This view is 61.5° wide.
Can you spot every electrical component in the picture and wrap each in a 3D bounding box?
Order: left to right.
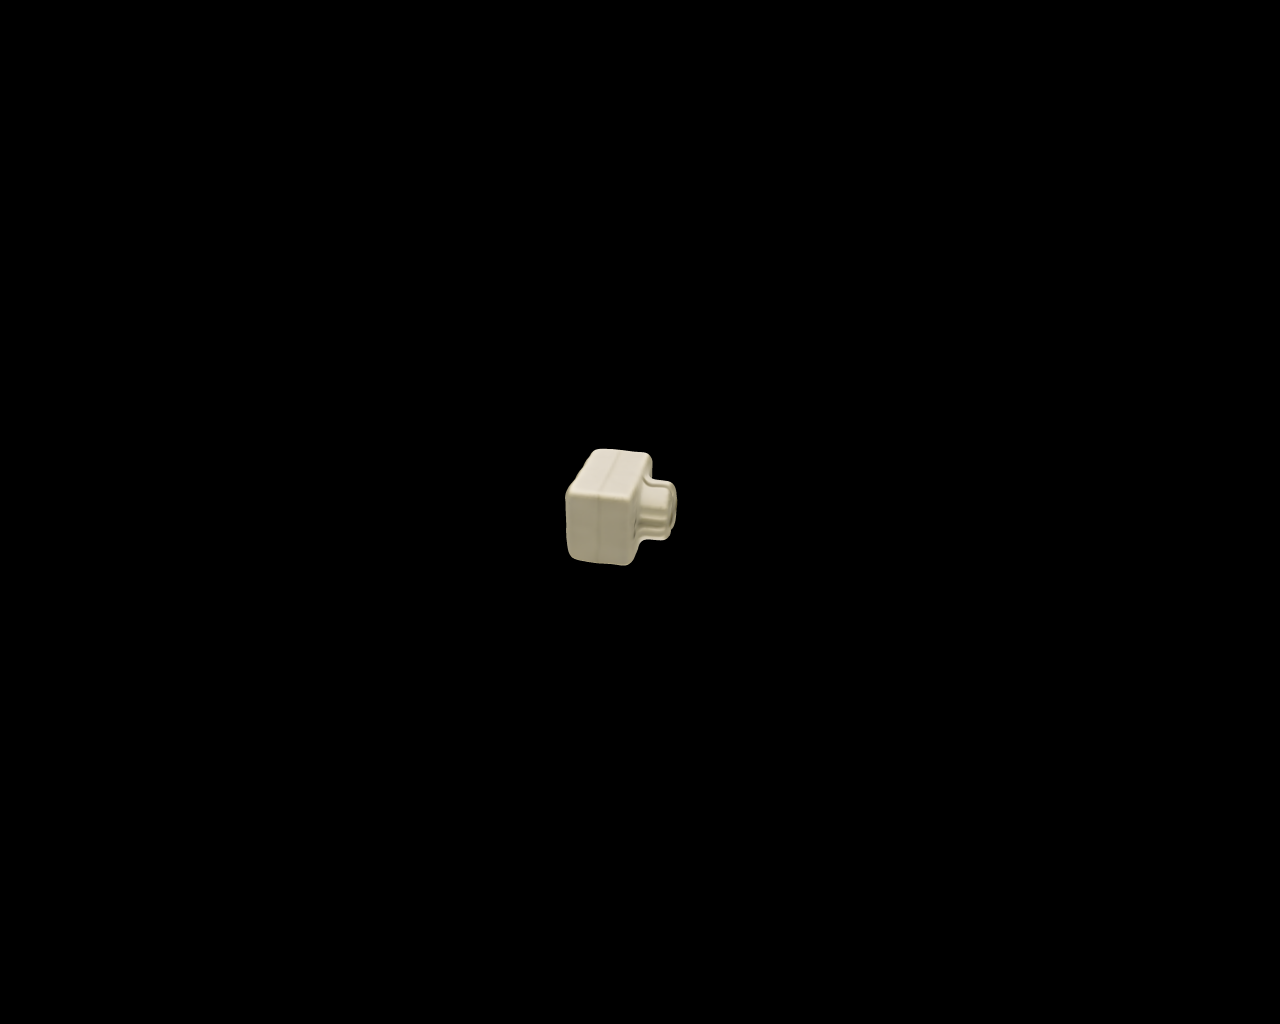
[{"bbox_3d":[0.001,-0.003,0.650,0.077,0.047,0.066,5,29,10],"label":"electrical component"}]
